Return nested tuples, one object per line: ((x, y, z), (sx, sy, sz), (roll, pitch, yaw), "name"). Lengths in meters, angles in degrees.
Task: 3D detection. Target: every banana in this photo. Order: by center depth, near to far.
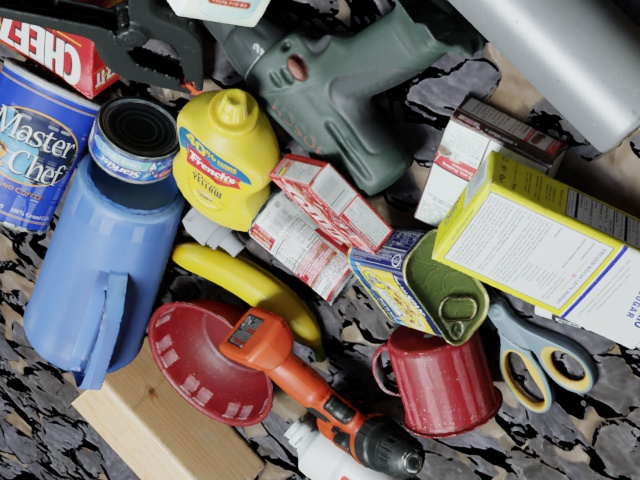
((-0.071, 0.052, 1.070), (0.198, 0.037, 0.070), (37, 137, 10), "banana")

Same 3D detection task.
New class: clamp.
((-0.170, -0.180, 0.888), (0.165, 0.036, 0.209), (-14, 151, 17), "clamp")

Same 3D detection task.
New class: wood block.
((-0.175, 0.226, 1.242), (0.206, 0.090, 0.090), (48, 137, -2), "wood block")

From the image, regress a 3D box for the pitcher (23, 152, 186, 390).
((-0.217, 0.028, 1.091), (0.149, 0.144, 0.243), (41, 134, 14), "pitcher")

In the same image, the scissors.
((0.171, 0.063, 0.908), (0.096, 0.016, 0.201), (-7, 116, 39), "scissors")

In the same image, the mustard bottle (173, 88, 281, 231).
((-0.080, -0.077, 0.920), (0.096, 0.058, 0.192), (39, 158, 7), "mustard bottle")

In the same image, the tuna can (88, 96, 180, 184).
((-0.172, -0.095, 1.003), (0.086, 0.086, 0.034), (38, 134, 9), "tuna can")

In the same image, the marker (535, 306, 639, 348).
((0.233, 0.070, 0.862), (0.121, 0.020, 0.020), (18, 130, 26), "marker")

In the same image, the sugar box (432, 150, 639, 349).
((0.184, 0.009, 0.800), (0.176, 0.048, 0.093), (23, 136, -8), "sugar box")

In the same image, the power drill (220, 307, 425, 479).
((0.001, 0.147, 1.001), (0.187, 0.057, 0.185), (45, 166, -18), "power drill")

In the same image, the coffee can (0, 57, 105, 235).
((-0.282, -0.090, 1.026), (0.103, 0.102, 0.140), (29, 97, 18), "coffee can")

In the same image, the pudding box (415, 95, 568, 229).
((0.132, -0.045, 0.841), (0.090, 0.039, 0.114), (29, 137, 14), "pudding box")

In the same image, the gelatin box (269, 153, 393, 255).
((0.009, -0.030, 0.877), (0.089, 0.030, 0.073), (45, 168, -29), "gelatin box")

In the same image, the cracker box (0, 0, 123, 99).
((-0.243, -0.250, 0.936), (0.164, 0.072, 0.214), (33, 143, 14), "cracker box")

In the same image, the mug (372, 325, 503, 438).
((0.098, 0.116, 0.951), (0.117, 0.093, 0.081), (-1, 115, 38), "mug")

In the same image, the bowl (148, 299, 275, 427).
((-0.103, 0.119, 1.131), (0.162, 0.055, 0.162), (20, 131, 25), "bowl")

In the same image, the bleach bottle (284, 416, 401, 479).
((0.061, 0.285, 1.125), (0.251, 0.068, 0.103), (41, 136, 9), "bleach bottle")

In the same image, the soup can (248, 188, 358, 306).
((-0.006, 0.001, 0.960), (0.102, 0.068, 0.069), (40, 137, 7), "soup can")

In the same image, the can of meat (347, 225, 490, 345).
((0.081, 0.034, 0.901), (0.084, 0.057, 0.102), (12, 145, 55), "can of meat")
